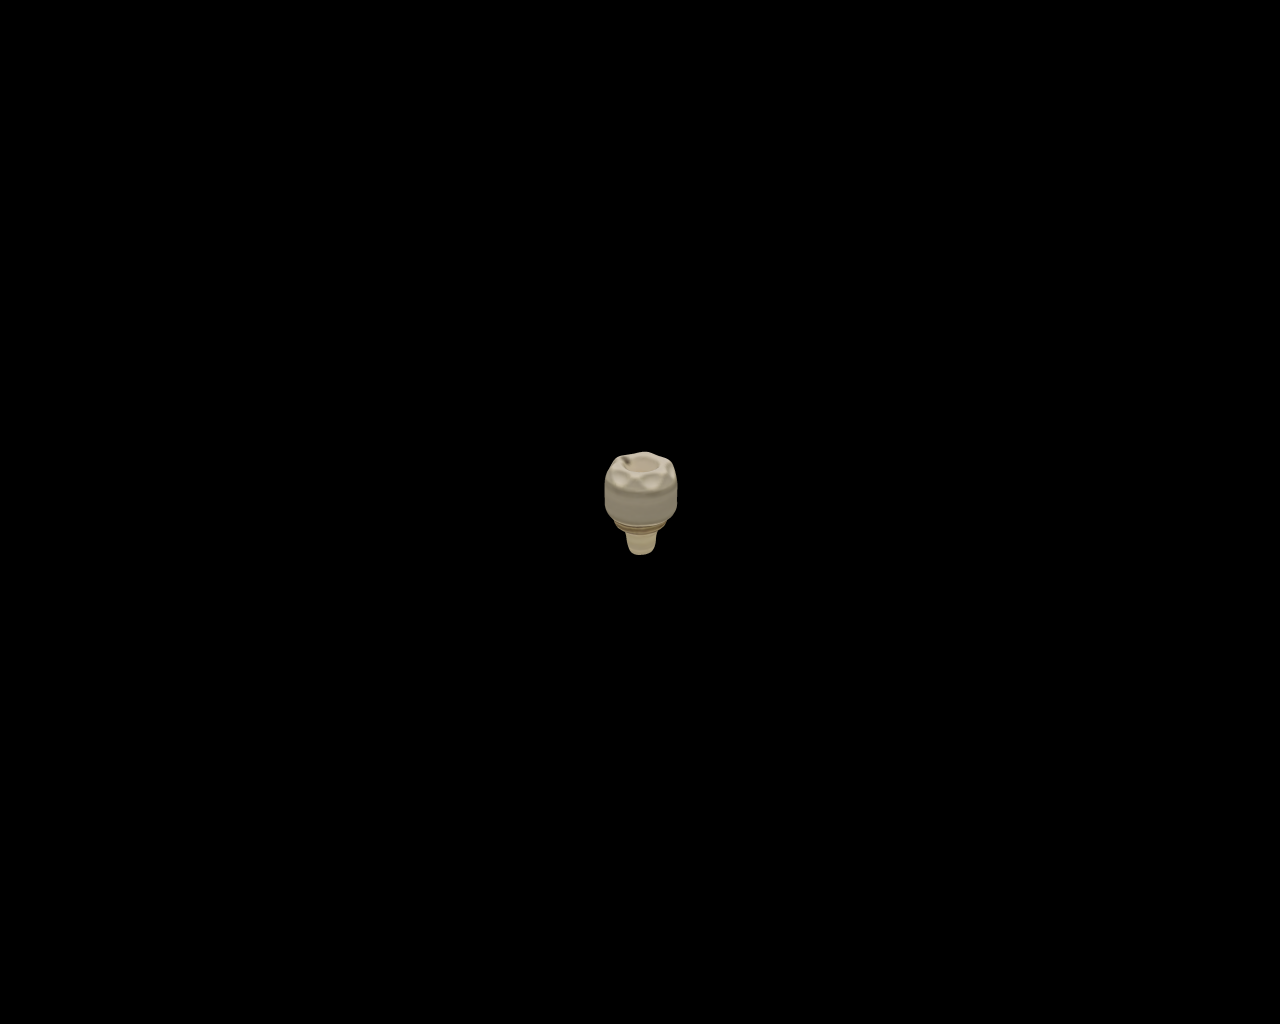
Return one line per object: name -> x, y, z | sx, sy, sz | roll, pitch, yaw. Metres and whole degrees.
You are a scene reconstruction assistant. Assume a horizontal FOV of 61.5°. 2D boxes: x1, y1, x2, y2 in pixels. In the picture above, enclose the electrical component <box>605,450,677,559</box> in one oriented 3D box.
electrical component -> 0.001, -0.003, 0.650 | 0.043, 0.062, 0.043 | 0, 27, 0
